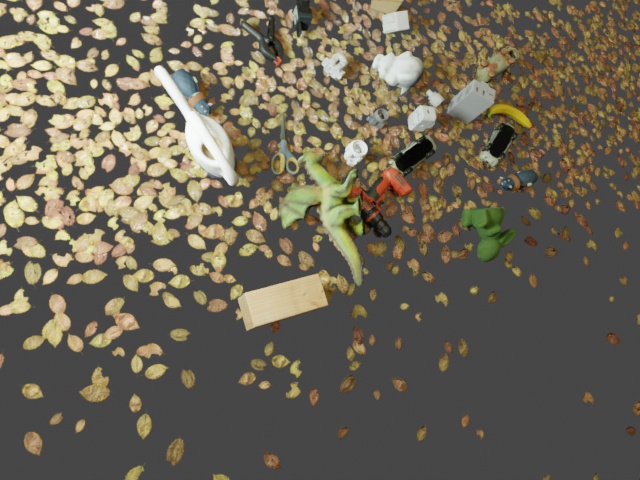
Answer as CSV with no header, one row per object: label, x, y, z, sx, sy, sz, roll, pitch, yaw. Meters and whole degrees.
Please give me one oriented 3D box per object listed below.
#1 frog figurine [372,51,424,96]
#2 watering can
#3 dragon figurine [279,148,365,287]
frog figurine,0.263,-0.578,1.724,0.158,0.123,0.138,38,83,-18
watering can,-0.311,-0.282,1.352,0.104,0.223,0.349,-33,86,-8
dragon figurine,0.004,-0.074,1.463,0.243,0.121,0.415,-1,76,7
